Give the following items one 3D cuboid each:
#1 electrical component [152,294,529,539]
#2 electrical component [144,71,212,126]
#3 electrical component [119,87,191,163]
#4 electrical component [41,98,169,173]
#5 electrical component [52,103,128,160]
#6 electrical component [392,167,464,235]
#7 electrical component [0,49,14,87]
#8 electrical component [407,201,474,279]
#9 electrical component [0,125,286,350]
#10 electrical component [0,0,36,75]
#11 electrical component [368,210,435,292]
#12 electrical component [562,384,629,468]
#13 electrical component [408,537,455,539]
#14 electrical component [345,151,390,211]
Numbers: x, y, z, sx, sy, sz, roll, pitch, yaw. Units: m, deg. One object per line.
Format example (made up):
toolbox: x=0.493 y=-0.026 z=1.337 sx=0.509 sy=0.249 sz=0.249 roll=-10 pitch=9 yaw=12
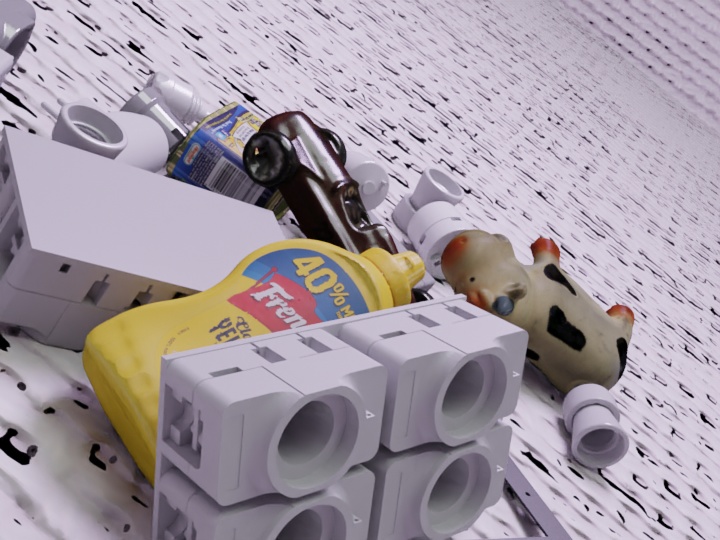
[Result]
electrical component: x=-0.003 y=0.084 z=0.526 sx=0.186 sy=0.105 sz=0.060 roll=-10 pitch=25 yaw=-39
electrical component: x=-0.143 y=-0.132 z=0.860 sx=0.061 sy=0.035 sz=0.035 roll=26 pitch=28 yaw=-30
electrical component: x=-0.152 y=-0.106 z=0.798 sx=0.046 sy=0.040 sz=0.040 roll=46 pitch=25 yaw=1
electrical component: x=-0.180 y=-0.089 z=0.726 sx=0.079 sy=0.043 sz=0.077 roll=40 pitch=25 yaw=4
electrical component: x=-0.177 y=-0.064 z=0.662 sx=0.044 sy=0.065 sz=0.044 roll=30 pitch=26 yaw=-16
electrical component: x=0.062 y=-0.060 z=0.986 sx=0.045 sy=0.055 sz=0.045 roll=30 pitch=26 yaw=-17
electrical component: x=-0.269 y=-0.120 z=0.639 sx=0.096 sy=0.061 sz=0.061 roll=32 pitch=26 yaw=-13
electrical component: x=0.073 y=-0.028 z=0.950 sx=0.055 sy=0.055 sz=0.047 roll=17 pitch=28 yaw=-37
electrical component: x=-0.127 y=-0.003 z=0.634 sx=0.186 sy=0.060 sz=0.105 roll=17 pitch=32 yaw=-38
electrical component: x=-0.262 y=-0.160 z=0.724 sx=0.059 sy=0.053 sz=0.095 roll=34 pitch=25 yaw=-9
electrical component: x=0.000 y=0.000 z=0.812 sx=0.083 sy=0.047 sz=0.076 roll=48 pitch=28 yaw=17
electrical component: x=0.186 y=0.123 z=0.856 sx=0.045 sy=0.045 sz=0.055 roll=30 pitch=26 yaw=-17
electrical component: x=0.029 y=0.155 z=0.590 sx=0.077 sy=0.044 sz=0.079 roll=27 pitch=30 yaw=-22
electrical component: x=-0.008 y=-0.073 z=0.835 sx=0.040 sy=0.040 sz=0.078 roll=22 pitch=8 yaw=-31
